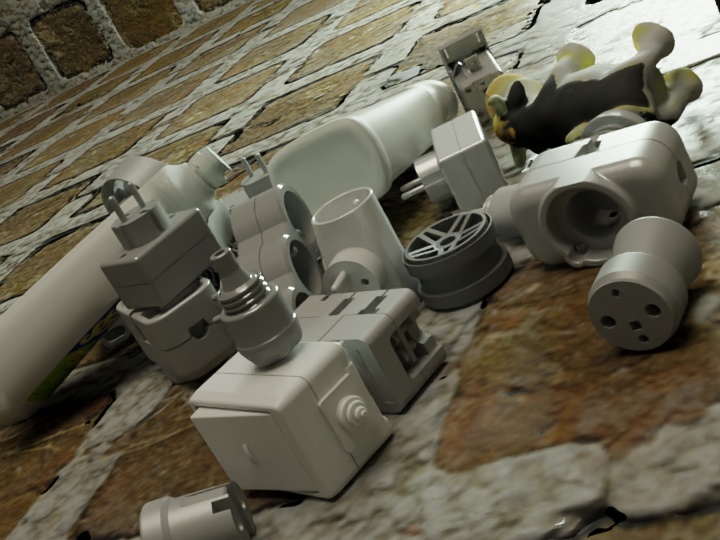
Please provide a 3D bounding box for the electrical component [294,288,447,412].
[{"bbox_3d":[-0.007,0.048,0.607,0.089,0.050,0.056,-6,30,46],"label":"electrical component"}]

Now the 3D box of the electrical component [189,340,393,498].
[{"bbox_3d":[-0.035,0.078,0.556,0.096,0.061,0.061,-4,32,48],"label":"electrical component"}]

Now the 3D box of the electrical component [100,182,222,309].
[{"bbox_3d":[-0.146,-0.023,0.741,0.047,0.076,0.065,-7,30,45],"label":"electrical component"}]

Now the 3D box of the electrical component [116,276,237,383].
[{"bbox_3d":[-0.127,0.041,0.768,0.054,0.059,0.095,-37,22,-20],"label":"electrical component"}]

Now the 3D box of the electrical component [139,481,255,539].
[{"bbox_3d":[-0.080,0.128,0.532,0.046,0.040,0.040,-20,21,7],"label":"electrical component"}]

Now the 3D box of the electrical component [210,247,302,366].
[{"bbox_3d":[-0.056,0.017,0.547,0.035,0.061,0.035,-25,21,10],"label":"electrical component"}]

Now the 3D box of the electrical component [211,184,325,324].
[{"bbox_3d":[-0.067,0.013,0.707,0.074,0.052,0.138,-24,49,18],"label":"electrical component"}]

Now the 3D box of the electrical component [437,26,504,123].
[{"bbox_3d":[0.104,-0.166,0.944,0.042,0.081,0.063,-26,43,6],"label":"electrical component"}]

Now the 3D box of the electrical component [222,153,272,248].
[{"bbox_3d":[-0.080,-0.069,0.944,0.138,0.073,0.052,-9,28,42],"label":"electrical component"}]

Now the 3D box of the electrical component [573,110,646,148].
[{"bbox_3d":[0.158,-0.069,0.678,0.066,0.048,0.055,-10,35,41],"label":"electrical component"}]

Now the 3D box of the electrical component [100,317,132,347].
[{"bbox_3d":[-0.220,0.026,0.911,0.058,0.078,0.057,-30,2,-6],"label":"electrical component"}]

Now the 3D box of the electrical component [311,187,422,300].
[{"bbox_3d":[0.000,0.000,0.673,0.044,0.077,0.079,-18,24,28],"label":"electrical component"}]

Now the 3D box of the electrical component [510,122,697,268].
[{"bbox_3d":[0.139,-0.041,0.622,0.095,0.053,0.059,-13,26,36],"label":"electrical component"}]

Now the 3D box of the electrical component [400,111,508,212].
[{"bbox_3d":[0.064,-0.073,0.804,0.076,0.047,0.083,-25,21,10],"label":"electrical component"}]

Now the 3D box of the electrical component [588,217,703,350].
[{"bbox_3d":[0.139,0.007,0.524,0.045,0.045,0.055,-12,27,37],"label":"electrical component"}]

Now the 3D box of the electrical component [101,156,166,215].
[{"bbox_3d":[-0.210,-0.071,1.092,0.099,0.099,0.064,-7,36,45],"label":"electrical component"}]

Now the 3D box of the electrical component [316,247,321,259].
[{"bbox_3d":[-0.009,-0.021,0.781,0.055,0.048,0.066,-26,19,29],"label":"electrical component"}]

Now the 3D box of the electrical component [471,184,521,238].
[{"bbox_3d":[0.096,-0.038,0.699,0.061,0.035,0.035,-8,29,49],"label":"electrical component"}]

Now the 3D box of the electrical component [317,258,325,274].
[{"bbox_3d":[-0.031,0.013,0.746,0.061,0.035,0.035,-26,20,15],"label":"electrical component"}]
